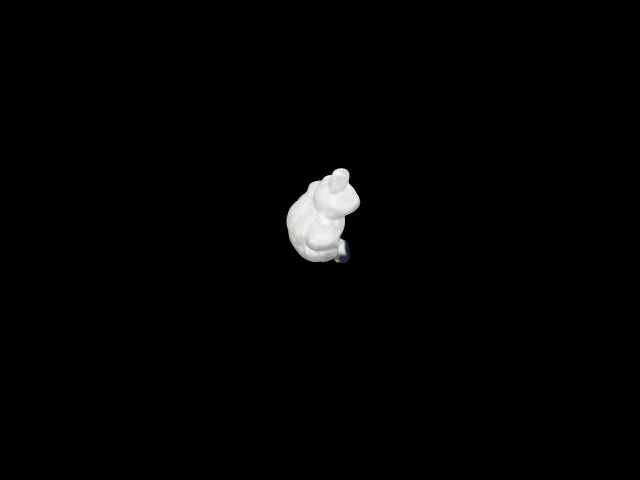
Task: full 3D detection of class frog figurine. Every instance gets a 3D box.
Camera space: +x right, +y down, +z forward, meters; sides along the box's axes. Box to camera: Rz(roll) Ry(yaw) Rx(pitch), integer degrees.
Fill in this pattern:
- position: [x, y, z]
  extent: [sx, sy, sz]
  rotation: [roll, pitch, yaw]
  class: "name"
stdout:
- position: [0.003, -0.043, 0.850]
  extent: [0.123, 0.140, 0.156]
  rotation: [5, -29, 3]
  class: "frog figurine"
